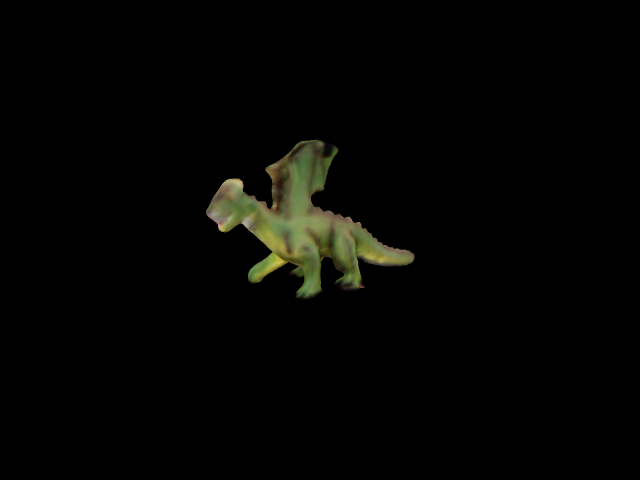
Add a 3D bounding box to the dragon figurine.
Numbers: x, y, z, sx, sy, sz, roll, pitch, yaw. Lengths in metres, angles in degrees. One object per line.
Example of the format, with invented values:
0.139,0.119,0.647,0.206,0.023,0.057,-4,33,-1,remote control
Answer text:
0.003,-0.043,0.850,0.412,0.240,0.123,-9,15,-34,dragon figurine
